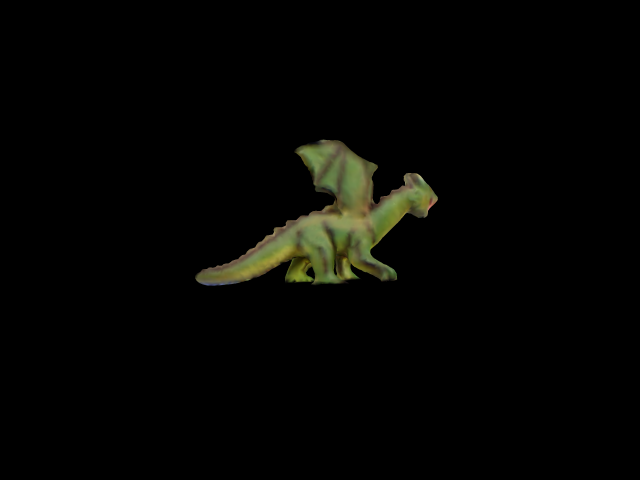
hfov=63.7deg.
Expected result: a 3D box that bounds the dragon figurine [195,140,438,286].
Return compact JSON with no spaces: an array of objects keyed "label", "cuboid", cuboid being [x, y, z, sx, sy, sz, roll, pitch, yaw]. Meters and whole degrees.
[{"label":"dragon figurine","cuboid":[0.003,-0.043,0.850,0.410,0.243,0.122,0,1,-9]}]
